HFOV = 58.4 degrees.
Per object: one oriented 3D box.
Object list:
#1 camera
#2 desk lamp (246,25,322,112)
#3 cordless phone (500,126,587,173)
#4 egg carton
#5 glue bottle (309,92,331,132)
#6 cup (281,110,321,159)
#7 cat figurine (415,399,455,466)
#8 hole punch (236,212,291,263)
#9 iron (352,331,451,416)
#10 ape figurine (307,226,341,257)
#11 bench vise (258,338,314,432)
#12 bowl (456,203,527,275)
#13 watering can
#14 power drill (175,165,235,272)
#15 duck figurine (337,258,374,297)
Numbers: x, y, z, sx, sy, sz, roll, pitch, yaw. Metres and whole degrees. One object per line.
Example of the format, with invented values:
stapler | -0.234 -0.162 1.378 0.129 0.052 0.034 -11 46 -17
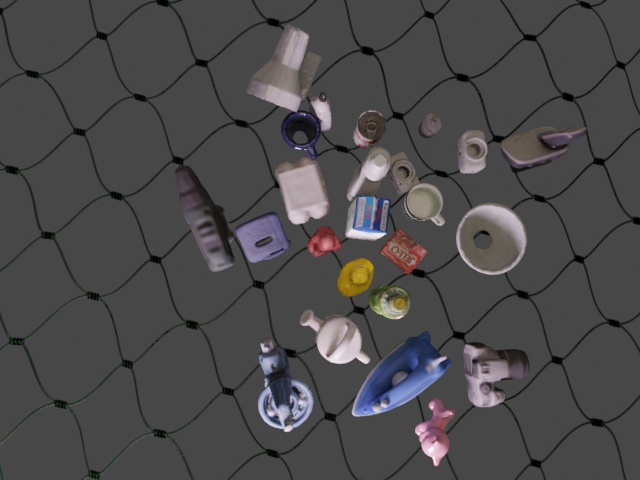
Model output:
camera | 0.413 0.308 1.324 0.137 0.100 0.143 -4 86 -3
desk lamp | -0.076 -0.375 1.286 0.118 0.213 0.203 21 85 -1
cordless phone | 0.514 -0.225 1.322 0.147 0.185 0.094 -21 87 -4
egg carton | -0.039 -0.117 1.343 0.107 0.069 0.150 -17 87 -4
glue bottle | 0.003 -0.303 1.306 0.037 0.173 0.078 -22 87 -4
cup | -0.038 -0.236 1.339 0.092 0.095 0.118 -29 88 -4
cat figurine | 0.268 0.437 1.299 0.067 0.117 0.128 29 85 0
hole punch | -0.129 -0.005 1.321 0.108 0.091 0.101 -24 88 -4
iron | 0.181 0.326 1.290 0.258 0.141 0.118 -40 89 -5
ape figurine | 0.012 0.005 1.327 0.078 0.092 0.076 15 86 -2
bench vise | -0.095 0.326 1.236 0.121 0.219 0.207 -37 89 -4
bowl | 0.396 -0.001 1.356 0.167 0.074 0.167 0 86 -3
watering can | 0.035 0.218 1.263 0.173 0.194 0.101 13 86 -2
power drill | -0.248 -0.041 1.258 0.075 0.208 0.230 -23 88 -4
duck figurine | 0.085 0.087 1.328 0.077 0.086 0.104 44 85 1
